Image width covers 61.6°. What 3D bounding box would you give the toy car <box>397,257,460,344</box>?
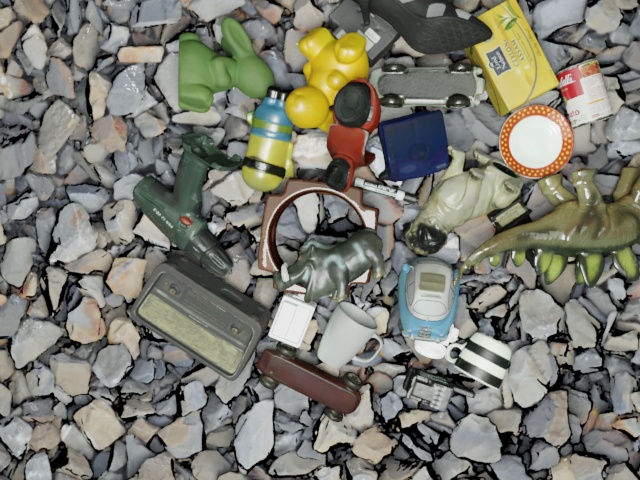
[{"bbox_3d":[0.184,0.088,0.920,0.109,0.102,0.162,8,57,10],"label":"toy car"}]

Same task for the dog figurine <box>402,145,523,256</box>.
[{"bbox_3d":[0.253,-0.053,0.952,0.172,0.121,0.190,13,123,-19],"label":"dog figurine"}]

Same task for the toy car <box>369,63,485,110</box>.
[{"bbox_3d":[0.185,-0.269,0.944,0.202,0.056,0.073,3,94,11],"label":"toy car"}]

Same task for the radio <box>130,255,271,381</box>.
[{"bbox_3d":[-0.211,0.136,0.974,0.230,0.073,0.131,32,107,0],"label":"radio"}]

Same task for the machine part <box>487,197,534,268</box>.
[{"bbox_3d":[0.365,-0.009,0.962,0.084,0.039,0.139,-38,88,-4],"label":"machine part"}]

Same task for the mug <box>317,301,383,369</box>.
[{"bbox_3d":[0.052,0.182,0.974,0.109,0.081,0.107,33,105,-4],"label":"mug"}]

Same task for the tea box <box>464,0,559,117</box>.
[{"bbox_3d":[0.325,-0.314,0.934,0.098,0.068,0.169,-29,92,5],"label":"tea box"}]

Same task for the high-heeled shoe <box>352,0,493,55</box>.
[{"bbox_3d":[0.162,-0.396,0.895,0.249,0.086,0.145,5,65,-11],"label":"high-heeled shoe"}]

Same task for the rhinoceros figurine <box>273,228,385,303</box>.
[{"bbox_3d":[0.017,0.045,0.882,0.190,0.073,0.112,-24,93,4],"label":"rhinoceros figurine"}]

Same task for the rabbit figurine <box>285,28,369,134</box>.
[{"bbox_3d":[-0.001,-0.252,0.914,0.122,0.162,0.173,23,62,21],"label":"rabbit figurine"}]

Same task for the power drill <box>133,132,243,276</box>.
[{"bbox_3d":[-0.213,-0.070,0.953,0.232,0.086,0.207,36,124,7],"label":"power drill"}]

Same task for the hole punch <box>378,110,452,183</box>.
[{"bbox_3d":[0.166,-0.165,0.942,0.142,0.092,0.115,-15,96,1],"label":"hole punch"}]

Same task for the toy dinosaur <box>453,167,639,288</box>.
[{"bbox_3d":[0.443,-0.020,0.903,0.472,0.105,0.198,-8,88,-3],"label":"toy dinosaur"}]

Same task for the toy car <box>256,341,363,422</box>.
[{"bbox_3d":[-0.019,0.257,0.989,0.202,0.053,0.089,26,104,-2],"label":"toy car"}]

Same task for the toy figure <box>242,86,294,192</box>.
[{"bbox_3d":[-0.092,-0.175,0.945,0.082,0.089,0.180,28,114,35],"label":"toy figure"}]

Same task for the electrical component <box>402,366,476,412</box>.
[{"bbox_3d":[0.213,0.272,0.967,0.119,0.075,0.047,20,93,0],"label":"electrical component"}]

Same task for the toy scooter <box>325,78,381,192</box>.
[{"bbox_3d":[0.061,-0.172,0.895,0.075,0.135,0.183,18,106,21],"label":"toy scooter"}]

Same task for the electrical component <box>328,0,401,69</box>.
[{"bbox_3d":[0.081,-0.376,0.951,0.134,0.058,0.115,-42,88,5],"label":"electrical component"}]

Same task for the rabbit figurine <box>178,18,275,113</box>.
[{"bbox_3d":[-0.165,-0.300,0.959,0.170,0.121,0.159,2,86,-15],"label":"rabbit figurine"}]

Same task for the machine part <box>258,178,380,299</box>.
[{"bbox_3d":[-0.002,-0.003,0.960,0.201,0.087,0.201,7,95,3],"label":"machine part"}]
